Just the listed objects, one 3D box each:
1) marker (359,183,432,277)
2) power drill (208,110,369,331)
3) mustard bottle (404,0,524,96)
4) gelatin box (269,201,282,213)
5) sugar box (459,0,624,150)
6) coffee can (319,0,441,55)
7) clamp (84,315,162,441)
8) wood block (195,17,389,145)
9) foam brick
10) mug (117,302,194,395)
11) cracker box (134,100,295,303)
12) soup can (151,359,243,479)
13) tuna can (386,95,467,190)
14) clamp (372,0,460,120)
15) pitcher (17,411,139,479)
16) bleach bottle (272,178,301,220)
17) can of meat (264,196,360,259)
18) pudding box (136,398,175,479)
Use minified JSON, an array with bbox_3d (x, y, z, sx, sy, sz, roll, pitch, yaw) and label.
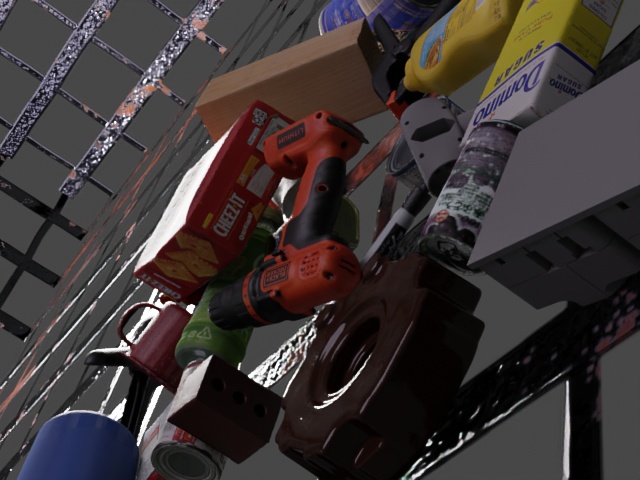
[{"bbox_3d":[0.057,0.002,0.920,0.121,0.020,0.020,-55,15,3],"label":"marker"},{"bbox_3d":[-0.028,-0.013,0.975,0.185,0.057,0.187,-20,53,43],"label":"power drill"},{"bbox_3d":[0.137,-0.188,1.002,0.192,0.058,0.096,-32,33,55],"label":"mustard bottle"},{"bbox_3d":[-0.078,-0.032,1.394,0.089,0.030,0.073,-42,19,41],"label":"gelatin box"},{"bbox_3d":[0.174,-0.141,0.815,0.093,0.048,0.176,-28,30,60],"label":"sugar box"},{"bbox_3d":[0.078,-0.288,1.314,0.141,0.102,0.102,-38,23,49],"label":"coffee can"},{"bbox_3d":[-0.218,0.148,1.296,0.209,0.036,0.164,-62,-29,-47],"label":"clamp"},{"bbox_3d":[-0.027,-0.170,1.245,0.206,0.091,0.090,-19,25,19],"label":"wood block"},{"bbox_3d":[-0.082,0.148,0.930,0.051,0.078,0.053,-44,18,42],"label":"foam brick"},{"bbox_3d":[-0.175,0.117,1.216,0.081,0.117,0.093,-54,3,-13],"label":"mug"},{"bbox_3d":[-0.113,-0.037,1.143,0.214,0.072,0.164,-32,28,61],"label":"cracker box"},{"bbox_3d":[-0.109,0.170,0.986,0.069,0.068,0.102,-43,20,40],"label":"soup can"},{"bbox_3d":[0.098,-0.085,0.952,0.086,0.033,0.086,-50,16,19],"label":"tuna can"},{"bbox_3d":[0.106,-0.206,1.152,0.120,0.039,0.171,-25,44,34],"label":"clamp"},{"bbox_3d":[-0.254,0.286,1.016,0.242,0.149,0.145,-86,1,-56],"label":"pitcher"},{"bbox_3d":[-0.026,-0.071,1.241,0.102,0.068,0.251,-40,19,9],"label":"bleach bottle"},{"bbox_3d":[-0.007,0.001,1.051,0.084,0.057,0.102,-47,17,21],"label":"can of meat"},{"bbox_3d":[-0.144,0.204,1.079,0.090,0.039,0.113,-50,18,17],"label":"pudding box"}]
